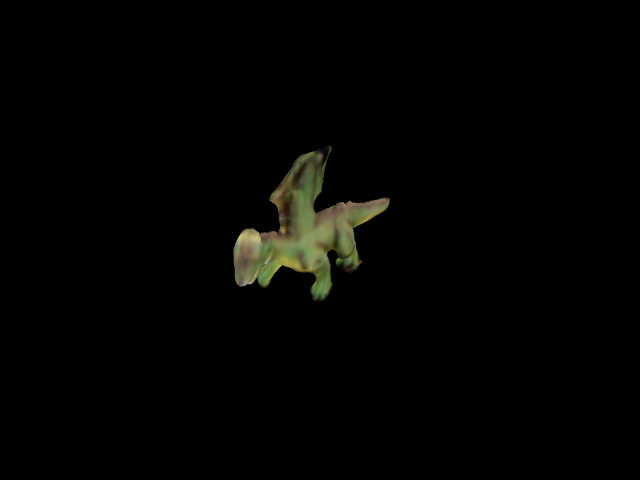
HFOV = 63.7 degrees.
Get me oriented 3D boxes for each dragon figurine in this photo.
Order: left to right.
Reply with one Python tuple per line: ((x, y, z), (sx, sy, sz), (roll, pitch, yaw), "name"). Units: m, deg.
((0.003, -0.043, 0.850), (0.123, 0.237, 0.417), (27, 51, 25), "dragon figurine")
